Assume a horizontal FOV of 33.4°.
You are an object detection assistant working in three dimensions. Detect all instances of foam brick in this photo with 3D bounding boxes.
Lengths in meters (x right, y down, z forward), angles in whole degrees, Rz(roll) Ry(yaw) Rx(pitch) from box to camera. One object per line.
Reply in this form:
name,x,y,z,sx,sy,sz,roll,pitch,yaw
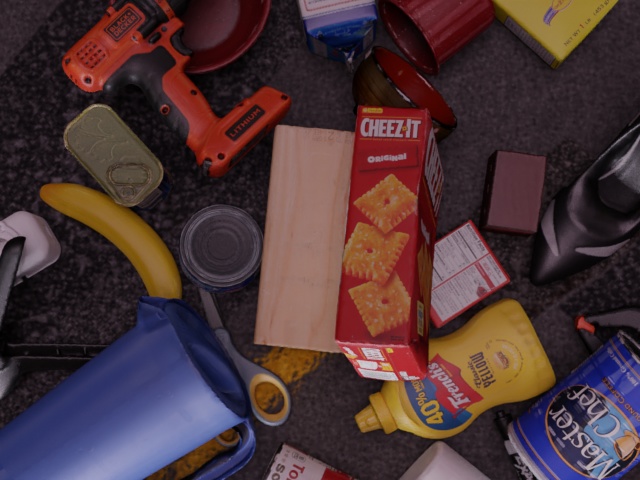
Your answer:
foam brick,0.189,-0.046,1.049,0.051,0.053,0.078,9,85,2

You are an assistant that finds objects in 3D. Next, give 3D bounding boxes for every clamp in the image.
clamp,-0.306,0.111,1.039,0.210,0.036,0.164,-38,113,14
clamp,0.328,0.124,1.040,0.171,0.039,0.120,15,83,9

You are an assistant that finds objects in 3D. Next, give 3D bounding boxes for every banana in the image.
banana,-0.196,0.007,1.061,0.069,0.037,0.198,-38,86,-4

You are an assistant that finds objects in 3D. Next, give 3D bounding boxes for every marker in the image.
marker,0.200,0.224,1.044,0.020,0.020,0.121,-23,85,-1

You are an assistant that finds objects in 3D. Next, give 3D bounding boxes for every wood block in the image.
wood block,-0.007,0.001,1.031,0.090,0.091,0.206,6,86,2

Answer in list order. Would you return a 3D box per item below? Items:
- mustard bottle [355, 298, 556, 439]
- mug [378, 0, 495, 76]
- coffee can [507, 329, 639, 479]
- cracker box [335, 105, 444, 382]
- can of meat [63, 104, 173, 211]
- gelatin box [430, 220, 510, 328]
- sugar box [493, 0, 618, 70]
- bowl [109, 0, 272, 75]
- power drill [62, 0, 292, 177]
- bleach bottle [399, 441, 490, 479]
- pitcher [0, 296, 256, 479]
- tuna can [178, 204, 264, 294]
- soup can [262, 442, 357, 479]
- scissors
mustard bottle,0.123,0.137,1.034,0.191,0.058,0.096,-26,91,0
mug,0.111,-0.229,1.055,0.081,0.093,0.117,-38,51,-7
coffee can,0.260,0.167,0.989,0.140,0.102,0.103,-44,86,14
cracker box,0.068,0.009,0.964,0.072,0.164,0.213,3,73,12
can of meat,-0.194,-0.077,1.045,0.057,0.084,0.102,-43,86,-2
gelatin box,0.132,0.034,1.056,0.089,0.030,0.073,-33,84,-1
sugar box,0.204,-0.266,1.070,0.176,0.048,0.093,43,88,3
bowl,-0.127,-0.240,1.070,0.162,0.055,0.162,0,85,1
power drill,-0.118,-0.166,1.005,0.187,0.057,0.184,43,79,3
bleach bottle,0.179,0.309,1.017,0.251,0.068,0.102,41,99,0
pitcher,-0.188,0.180,1.001,0.243,0.145,0.149,-34,61,7
tuna can,-0.097,0.009,1.053,0.086,0.034,0.086,1,78,-6
soup can,-0.007,0.246,1.024,0.102,0.068,0.068,26,86,4
scissors,-0.078,0.104,1.062,0.096,0.016,0.202,-2,85,1
